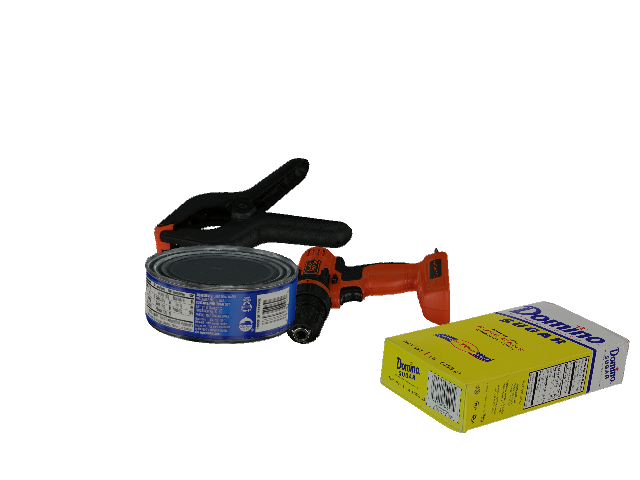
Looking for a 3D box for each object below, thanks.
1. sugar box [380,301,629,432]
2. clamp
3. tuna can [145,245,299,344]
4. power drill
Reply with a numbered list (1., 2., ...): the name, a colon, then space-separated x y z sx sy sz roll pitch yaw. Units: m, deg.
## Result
1. sugar box: 0.143 0.092 0.821 0.175 0.048 0.093 -12 25 -34
2. clamp: -0.066 -0.026 0.965 0.171 0.039 0.120 -7 36 -11
3. tuna can: -0.056 0.029 0.601 0.086 0.034 0.086 3 14 -1
4. power drill: 0.055 0.062 1.233 0.188 0.057 0.184 1 28 6
